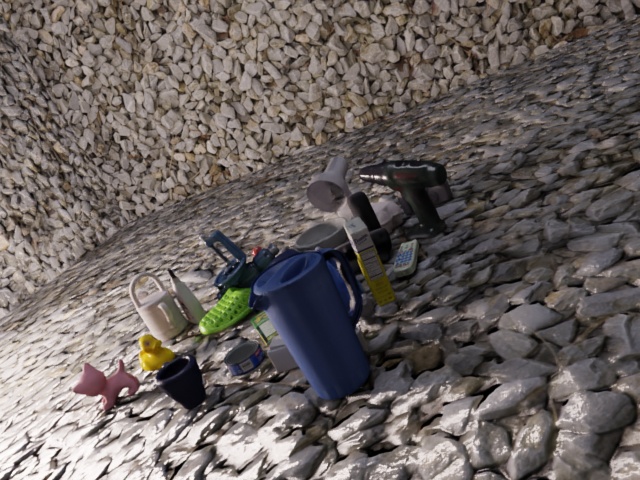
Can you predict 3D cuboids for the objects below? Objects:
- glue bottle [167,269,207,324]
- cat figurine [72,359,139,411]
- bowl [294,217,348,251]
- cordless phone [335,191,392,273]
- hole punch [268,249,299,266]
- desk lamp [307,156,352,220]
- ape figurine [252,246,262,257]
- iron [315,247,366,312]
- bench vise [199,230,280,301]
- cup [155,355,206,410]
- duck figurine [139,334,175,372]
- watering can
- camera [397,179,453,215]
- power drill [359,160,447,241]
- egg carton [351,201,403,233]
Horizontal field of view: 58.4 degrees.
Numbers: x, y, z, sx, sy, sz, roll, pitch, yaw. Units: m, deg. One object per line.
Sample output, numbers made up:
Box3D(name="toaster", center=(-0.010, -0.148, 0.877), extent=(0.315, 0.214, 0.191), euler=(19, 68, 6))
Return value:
Box3D(name="glue bottle", center=(-0.376, 0.154, 1.586), extent=(0.037, 0.173, 0.077), euler=(-39, 22, -34))
Box3D(name="cat figurine", center=(-0.511, 0.335, 1.355), extent=(0.128, 0.118, 0.067), euler=(-32, 19, -16))
Box3D(name="bowl", center=(0.015, 0.006, 1.620), extent=(0.167, 0.075, 0.167), euler=(-24, 18, 8))
Box3D(name="cordless phone", center=(0.087, -0.021, 1.414), extent=(0.147, 0.185, 0.094), euler=(-25, 18, 4))
Box3D(name="hole punch", center=(-0.066, 0.077, 1.504), extent=(0.100, 0.091, 0.109), euler=(-5, 27, 48))
Box3D(name="desk lamp", center=(0.066, -0.132, 1.708), extent=(0.117, 0.214, 0.203), euler=(-15, 21, 31))
Box3D(name="ape figurine", center=(-0.171, 0.059, 1.699), extent=(0.076, 0.092, 0.078), euler=(-12, 23, 37))
Box3D(name="iron", center=(0.020, 0.081, 1.292), extent=(0.118, 0.142, 0.258), euler=(-25, 18, 3))
Box3D(name="bench vise", center=(-0.227, 0.050, 1.592), extent=(0.208, 0.220, 0.121), euler=(-34, 20, -24))
Box3D(name="cup", center=(-0.283, 0.297, 1.181), extent=(0.092, 0.095, 0.117), euler=(-37, 20, -29))
Box3D(name="duck figurine", center=(-0.427, 0.278, 1.449), extent=(0.104, 0.086, 0.078), euler=(-13, 22, 36))
Box3D(name="watering can", center=(-0.464, 0.180, 1.598), extent=(0.172, 0.194, 0.101), euler=(-13, 22, 35))
Box3D(name="camera", center=(0.296, -0.156, 1.641), extent=(0.143, 0.101, 0.137), euler=(-20, 19, 20))
Box3D(name="power drill", center=(0.222, -0.107, 1.429), extent=(0.228, 0.209, 0.076), euler=(-10, 24, 41))
Box3D(name="egg carton", center=(0.159, -0.059, 1.610), extent=(0.149, 0.069, 0.107), euler=(-4, 28, 50))
